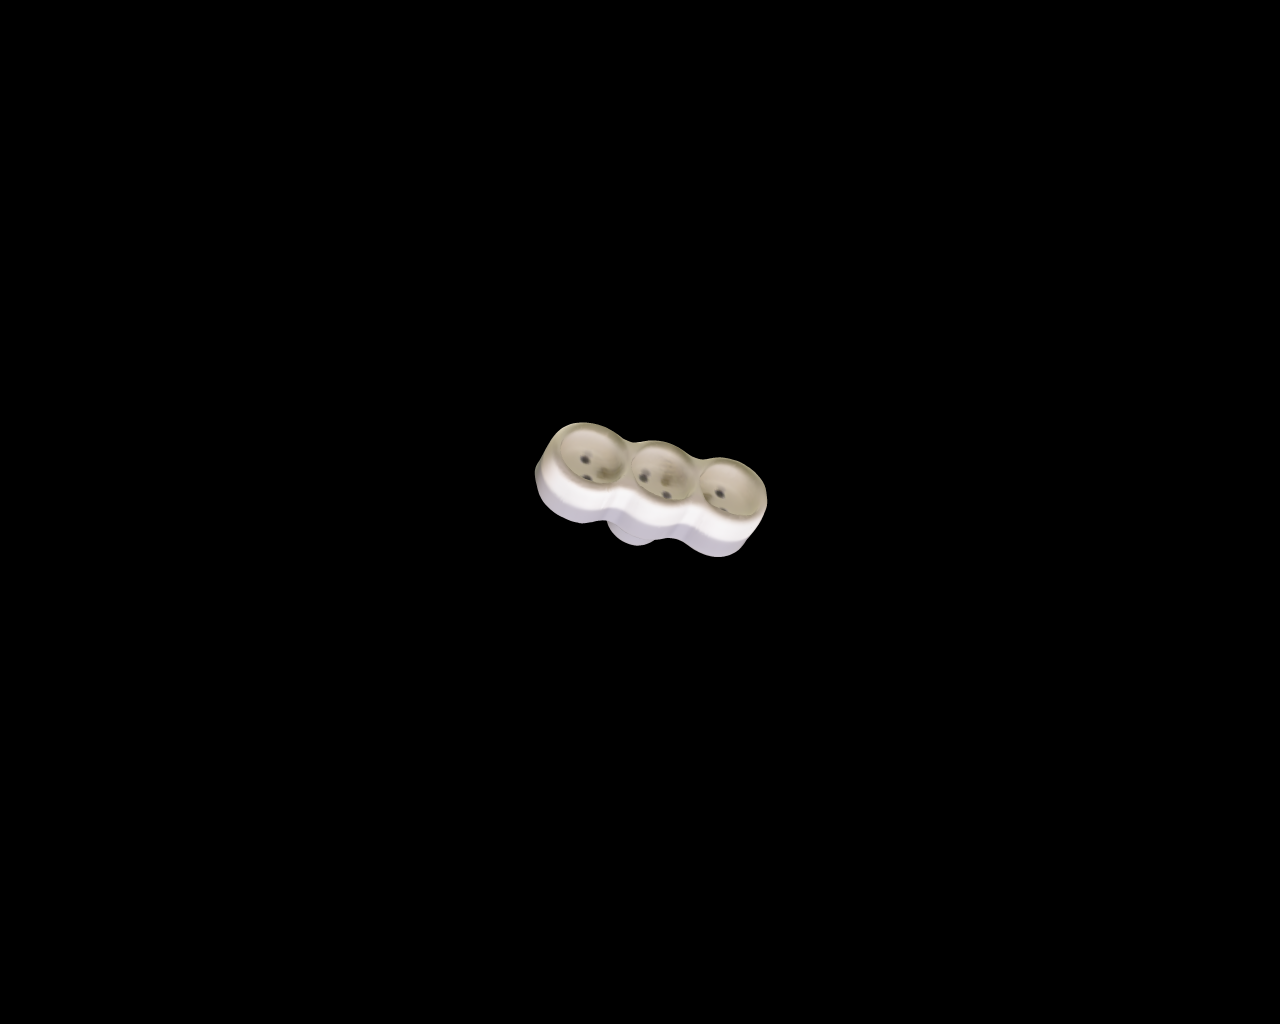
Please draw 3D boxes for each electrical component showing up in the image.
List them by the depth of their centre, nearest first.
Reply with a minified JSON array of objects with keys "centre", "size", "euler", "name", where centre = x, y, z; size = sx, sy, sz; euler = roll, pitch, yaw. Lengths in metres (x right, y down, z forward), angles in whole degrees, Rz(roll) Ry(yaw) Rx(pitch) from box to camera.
[{"centre":[0.001,-0.003,0.650],"size":[0.138,0.052,0.073],"euler":[14,-40,-17],"name":"electrical component"}]
